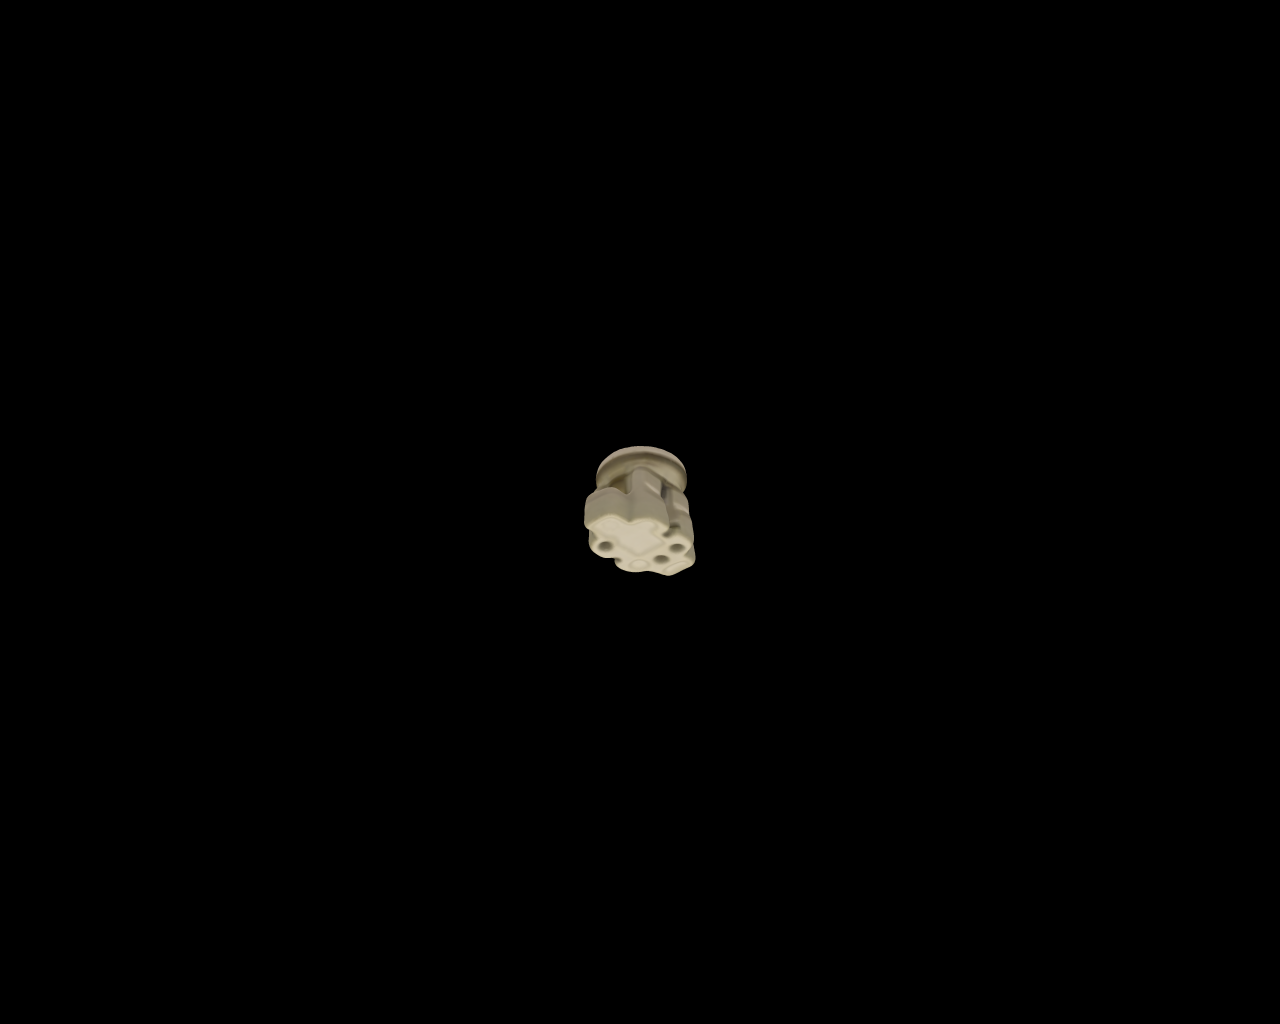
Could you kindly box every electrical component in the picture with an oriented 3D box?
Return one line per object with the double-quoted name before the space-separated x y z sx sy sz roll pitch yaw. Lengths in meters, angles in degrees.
"electrical component" 0.001 -0.003 0.650 0.058 0.057 0.078 -27 -44 33
